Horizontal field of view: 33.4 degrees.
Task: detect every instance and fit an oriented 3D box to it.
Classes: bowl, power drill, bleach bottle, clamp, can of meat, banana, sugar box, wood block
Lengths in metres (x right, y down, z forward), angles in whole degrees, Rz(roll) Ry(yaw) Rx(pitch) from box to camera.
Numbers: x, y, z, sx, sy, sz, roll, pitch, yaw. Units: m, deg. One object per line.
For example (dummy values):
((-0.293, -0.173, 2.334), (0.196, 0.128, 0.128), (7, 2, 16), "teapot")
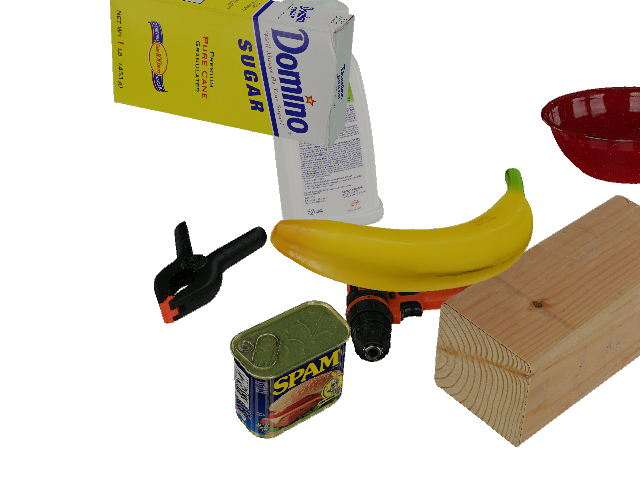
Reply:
((0.283, -0.093, 0.976), (0.162, 0.055, 0.162), (-4, 24, 2), "bowl")
((0.122, 0.077, 1.215), (0.187, 0.057, 0.184), (0, 28, -1), "power drill")
((0.004, -0.130, 1.000), (0.102, 0.251, 0.068), (-13, 32, -16), "bleach bottle")
((-0.134, 0.032, 1.247), (0.120, 0.039, 0.171), (-6, 37, 18), "clamp")
((-0.026, 0.112, 0.919), (0.101, 0.084, 0.057), (-24, 48, -28), "can of meat")
((0.065, 0.001, 0.651), (0.197, 0.037, 0.070), (-12, 46, -34), "banana")
((-0.067, -0.133, 0.788), (0.176, 0.093, 0.048), (14, 34, 16), "sugar box")
((0.196, 0.057, 0.837), (0.205, 0.090, 0.091), (-28, 46, -29), "wood block")
